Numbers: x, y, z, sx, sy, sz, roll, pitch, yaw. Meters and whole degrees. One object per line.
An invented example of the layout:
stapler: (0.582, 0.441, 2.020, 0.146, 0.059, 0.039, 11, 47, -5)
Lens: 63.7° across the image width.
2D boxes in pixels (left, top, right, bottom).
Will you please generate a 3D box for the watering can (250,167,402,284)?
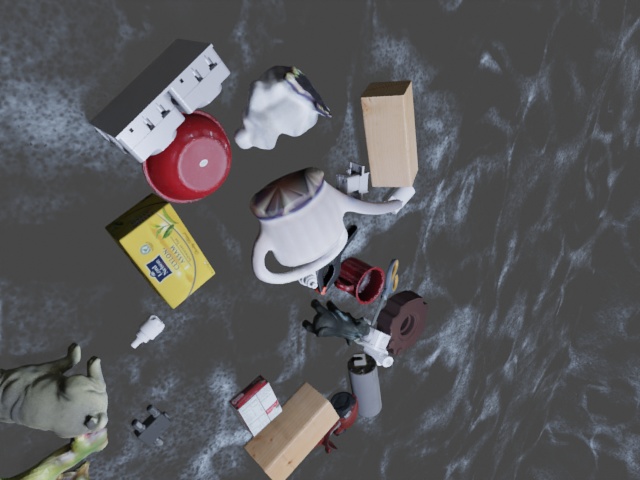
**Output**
watering can: (0.003, -0.052, 1.028, 0.350, 0.105, 0.219, -34, 129, -13)

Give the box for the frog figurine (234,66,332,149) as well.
frog figurine: (-0.080, -0.224, 0.912, 0.158, 0.125, 0.136, -34, 151, 22)

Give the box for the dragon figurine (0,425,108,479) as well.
dragon figurine: (-0.477, 0.462, 0.836, 0.241, 0.124, 0.408, 23, 101, -55)
